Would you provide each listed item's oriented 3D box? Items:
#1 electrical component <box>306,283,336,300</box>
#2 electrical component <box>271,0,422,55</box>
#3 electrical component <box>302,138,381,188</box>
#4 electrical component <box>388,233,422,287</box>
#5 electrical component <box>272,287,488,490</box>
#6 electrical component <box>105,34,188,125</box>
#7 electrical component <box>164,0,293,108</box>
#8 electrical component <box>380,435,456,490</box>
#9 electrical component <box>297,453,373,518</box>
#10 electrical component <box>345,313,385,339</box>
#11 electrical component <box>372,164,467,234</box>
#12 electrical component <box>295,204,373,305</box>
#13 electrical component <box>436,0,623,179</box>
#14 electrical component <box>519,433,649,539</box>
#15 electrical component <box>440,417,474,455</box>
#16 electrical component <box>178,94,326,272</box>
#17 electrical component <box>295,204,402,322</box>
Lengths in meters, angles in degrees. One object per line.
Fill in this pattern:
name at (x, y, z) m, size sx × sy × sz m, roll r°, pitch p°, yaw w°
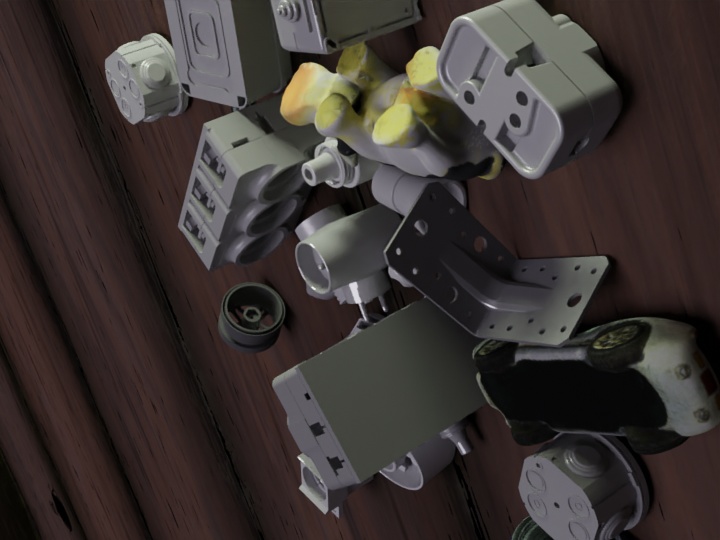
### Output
electrical component at (-0.031, 0.009, 0.923) m, size 0.035 × 0.035 × 0.061 m, roll 61°, pitch 153°, yaw 4°
electrical component at (-0.019, -0.178, 0.691) m, size 0.061 × 0.096 × 0.061 m, roll 19°, pitch 128°, yaw 51°
electrical component at (-0.013, -0.081, 0.795) m, size 0.043 × 0.062 × 0.043 m, roll 38°, pitch 142°, yaw 38°
electrical component at (0.046, -0.012, 0.785) m, size 0.035 × 0.035 × 0.061 m, roll 60°, pitch 147°, yaw 7°
electrical component at (0.024, 0.082, 0.775) m, size 0.089 × 0.150 × 0.062 m, roll 61°, pitch 150°, yaw 4°
electrical component at (-0.203, -0.181, 1.027) m, size 0.080 × 0.051 × 0.080 m, roll 37°, pitch 141°, yaw 38°
electrical component at (-0.103, -0.192, 0.839) m, size 0.078 × 0.057 × 0.113 m, roll 18°, pitch 129°, yaw 35°
electrical component at (0.035, 0.134, 0.911) m, size 0.099 × 0.064 × 0.099 m, roll 36°, pitch 151°, yaw 23°
electrical component at (-0.021, 0.189, 1.020) m, size 0.042 × 0.064 × 0.081 m, roll 38°, pitch 142°, yaw 38°
electrical component at (0.007, 0.063, 0.901) m, size 0.040 × 0.040 × 0.046 m, roll 52°, pitch 143°, yaw 20°
electrical component at (0.038, -0.054, 0.758) m, size 0.065 × 0.044 × 0.044 m, roll 33°, pitch 139°, yaw 49°
electrical component at (-0.014, -0.008, 0.872) m, size 0.081 × 0.043 × 0.043 m, roll 59°, pitch 150°, yaw 7°
electrical component at (0.097, -0.105, 0.604) m, size 0.095 × 0.059 × 0.053 m, roll 52°, pitch 148°, yaw 20°
electrical component at (0.150, 0.147, 0.727) m, size 0.080 × 0.051 × 0.080 m, roll 38°, pitch 142°, yaw 38°
electrical component at (0.070, 0.117, 0.848) m, size 0.061 × 0.035 × 0.035 m, roll 60°, pitch 150°, yaw 3°
electrical component at (-0.088, -0.068, 0.896) m, size 0.061 × 0.089 × 0.150 m, roll 54°, pitch 149°, yaw 16°
electrical component at (0.000, 0.000, 0.823) m, size 0.044 × 0.077 × 0.079 m, roll 0°, pitch 114°, yaw 58°
